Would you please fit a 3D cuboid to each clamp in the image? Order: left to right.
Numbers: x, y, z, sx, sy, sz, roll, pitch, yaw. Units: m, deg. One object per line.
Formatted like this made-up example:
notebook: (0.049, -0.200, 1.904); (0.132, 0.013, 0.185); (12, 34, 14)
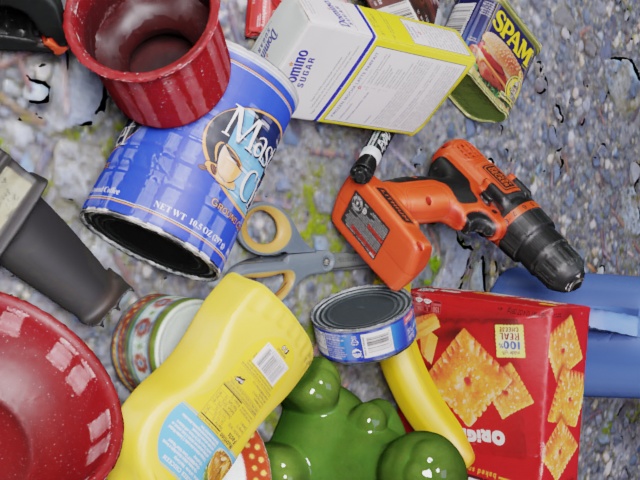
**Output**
clamp: (-0.200, -0.150, 0.600); (0.171, 0.120, 0.039); (9, 69, -50)

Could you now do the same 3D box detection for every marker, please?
marker: (0.047, -0.079, 0.893); (0.121, 0.020, 0.020); (-62, 138, -57)

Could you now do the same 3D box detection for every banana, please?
banana: (0.081, 0.106, 0.934); (0.037, 0.070, 0.198); (-13, 85, -35)

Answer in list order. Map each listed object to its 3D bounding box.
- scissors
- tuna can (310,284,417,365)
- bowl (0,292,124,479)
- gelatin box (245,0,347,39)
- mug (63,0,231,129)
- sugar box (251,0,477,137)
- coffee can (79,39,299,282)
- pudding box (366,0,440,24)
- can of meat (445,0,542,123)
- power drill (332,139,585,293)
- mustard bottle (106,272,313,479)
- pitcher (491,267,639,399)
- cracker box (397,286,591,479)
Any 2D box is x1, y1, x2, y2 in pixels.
scissors: (-0.006, 0.001, 0.885); (0.201, 0.016, 0.096); (-21, 110, -43)
tuna can: (0.037, 0.069, 0.887); (0.085, 0.086, 0.034); (-30, 117, -40)
bowl: (-0.200, 0.104, 0.631); (0.161, 0.162, 0.055); (5, 134, -46)
gelatin box: (-0.017, -0.189, 0.840); (0.089, 0.030, 0.073); (6, 90, -47)
mug: (-0.109, -0.127, 0.658); (0.093, 0.117, 0.081); (-52, 164, -12)
sugar box: (0.029, -0.135, 0.838); (0.175, 0.093, 0.048); (6, 46, -38)
coffee can: (-0.088, -0.056, 0.730); (0.102, 0.103, 0.140); (38, 68, -42)
pudding box: (0.061, -0.229, 0.890); (0.113, 0.039, 0.090); (58, 34, -37)
can of meat: (0.153, -0.170, 1.001); (0.102, 0.058, 0.084); (39, 70, -41)
power drill: (0.118, -0.010, 0.914); (0.187, 0.185, 0.057); (-11, 138, -41)
mustard bottle: (-0.086, 0.121, 0.704); (0.191, 0.058, 0.096); (-52, 139, -20)
pitcher: (0.283, 0.092, 1.031); (0.149, 0.243, 0.145); (-41, 119, -42)
cracker box: (0.148, 0.155, 0.956); (0.071, 0.164, 0.214); (3, 92, -44)
